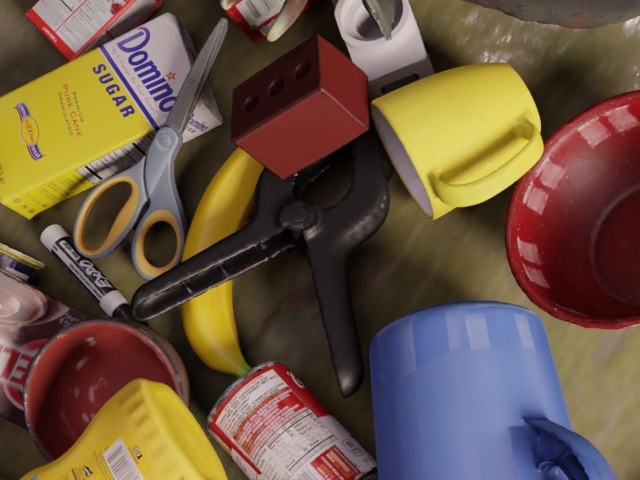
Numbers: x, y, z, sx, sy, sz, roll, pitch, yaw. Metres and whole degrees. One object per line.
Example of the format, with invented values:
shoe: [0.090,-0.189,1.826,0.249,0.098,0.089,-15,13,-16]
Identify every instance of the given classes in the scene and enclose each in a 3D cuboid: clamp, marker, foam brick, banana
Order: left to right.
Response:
marker: [-0.167,0.032,0.793,0.020,0.020,0.121,-47,64,-1]
banana: [-0.064,0.010,0.759,0.069,0.037,0.198,4,74,0]
foam brick: [-0.013,-0.087,0.702,0.078,0.051,0.053,-29,43,29]
clamp: [-0.005,0.001,0.711,0.165,0.036,0.209,25,64,22]

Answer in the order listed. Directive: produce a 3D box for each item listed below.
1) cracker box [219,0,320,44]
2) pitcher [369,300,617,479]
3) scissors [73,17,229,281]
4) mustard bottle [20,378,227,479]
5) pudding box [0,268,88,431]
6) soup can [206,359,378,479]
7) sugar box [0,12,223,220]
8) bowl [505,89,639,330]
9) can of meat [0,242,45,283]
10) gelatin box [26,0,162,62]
cracker box: [-0.043,-0.281,0.829,0.164,0.072,0.214,-35,64,6]
pitcher: [0.100,0.158,0.597,0.149,0.145,0.243,-13,66,14]
scissors: [-0.100,-0.054,0.773,0.096,0.016,0.202,43,101,6]
mustard bottle: [-0.151,0.180,0.665,0.192,0.058,0.096,-41,65,10]
pudding box: [-0.229,0.070,0.756,0.090,0.113,0.039,-59,20,-7]
soup can: [-0.016,0.135,0.680,0.068,0.068,0.102,-46,65,-1]
sugar box: [-0.172,-0.096,0.824,0.176,0.048,0.093,-27,66,10]
bowl: [0.196,-0.011,0.649,0.162,0.055,0.162,-22,51,30]
can of meat: [-0.273,0.033,0.808,0.102,0.057,0.084,23,82,24]
gelatin box: [-0.184,-0.188,0.868,0.089,0.030,0.073,-45,63,-1]
